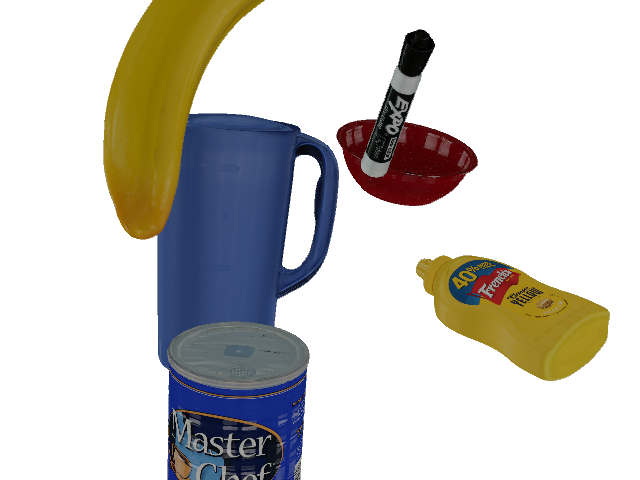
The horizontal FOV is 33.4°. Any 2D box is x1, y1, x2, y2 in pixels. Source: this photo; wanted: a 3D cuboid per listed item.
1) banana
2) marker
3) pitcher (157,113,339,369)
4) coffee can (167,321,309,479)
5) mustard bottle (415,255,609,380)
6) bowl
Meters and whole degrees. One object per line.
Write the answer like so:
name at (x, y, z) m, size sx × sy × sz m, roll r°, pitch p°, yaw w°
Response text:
banana at (-0.053, -0.090, 0.493) m, size 0.070 × 0.197 × 0.037 m, roll 26°, pitch -26°, yaw 16°
marker at (0.049, -0.086, 0.680) m, size 0.020 × 0.020 × 0.121 m, roll 0°, pitch -37°, yaw -15°
pitcher at (-0.082, 0.004, 1.001) m, size 0.144 × 0.243 × 0.149 m, roll -6°, pitch 15°, yaw -41°
coffee can at (-0.063, 0.144, 0.794) m, size 0.103 × 0.140 × 0.103 m, roll 3°, pitch 19°, yaw -1°
mustard bottle at (0.164, 0.060, 0.994) m, size 0.096 × 0.058 × 0.192 m, roll -28°, pitch 38°, yaw -33°
bowl at (0.093, -0.083, 1.209) m, size 0.162 × 0.055 × 0.162 m, roll 8°, pitch 26°, yaw -4°
